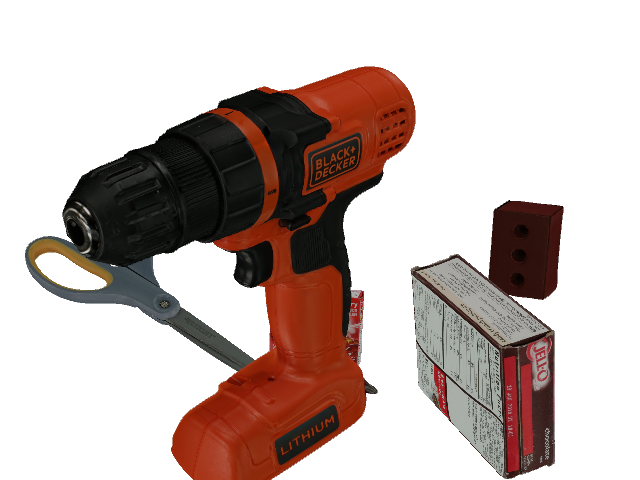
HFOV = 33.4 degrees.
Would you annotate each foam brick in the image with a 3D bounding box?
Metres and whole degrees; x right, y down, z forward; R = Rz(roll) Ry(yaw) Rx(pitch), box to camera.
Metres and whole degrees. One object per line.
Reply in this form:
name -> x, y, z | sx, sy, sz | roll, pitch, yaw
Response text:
foam brick -> 0.182, 0.008, 0.947 | 0.053, 0.078, 0.051 | 8, 16, 24

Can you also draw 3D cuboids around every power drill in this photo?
power drill -> -0.031, 0.024, 0.488 | 0.184, 0.188, 0.057 | -25, 42, -39

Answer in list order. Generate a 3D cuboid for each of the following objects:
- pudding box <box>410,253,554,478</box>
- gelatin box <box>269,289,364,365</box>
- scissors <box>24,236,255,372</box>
pudding box -> 0.095, 0.072, 0.631 | 0.039, 0.090, 0.114 | -15, 27, -19
gelatin box -> -0.004, 0.082, 1.027 | 0.089, 0.073, 0.030 | 5, 15, 9
scissors -> -0.105, 0.030, 0.736 | 0.202, 0.096, 0.016 | 20, -39, 10
